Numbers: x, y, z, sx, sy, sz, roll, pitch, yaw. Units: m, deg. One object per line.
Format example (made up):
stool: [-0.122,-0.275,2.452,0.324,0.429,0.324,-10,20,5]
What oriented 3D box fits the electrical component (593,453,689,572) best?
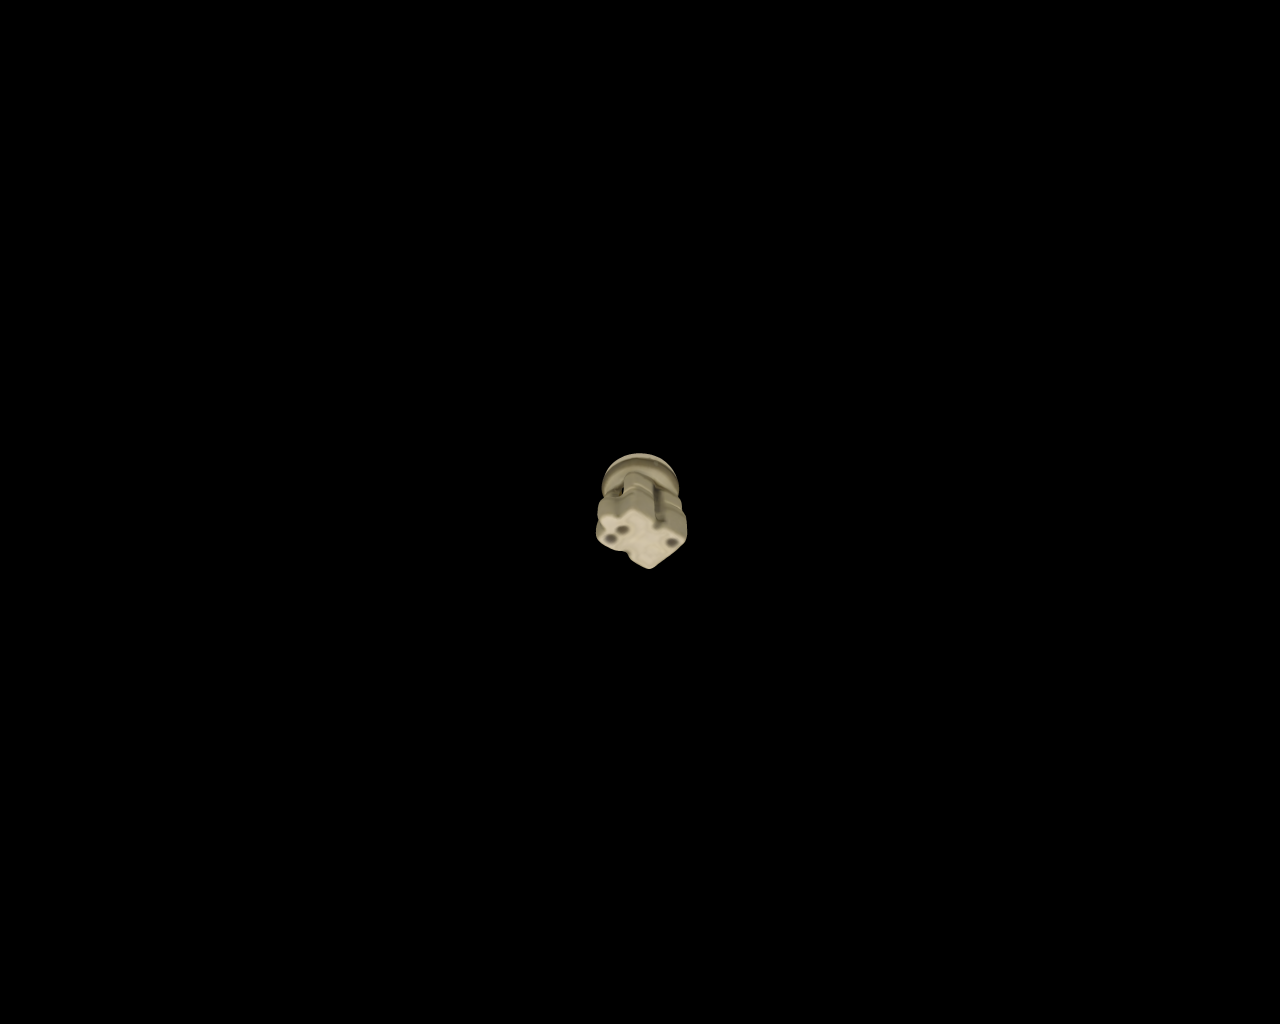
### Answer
electrical component: [0.001,-0.003,0.650,0.066,0.055,0.048,32,-54,-27]
